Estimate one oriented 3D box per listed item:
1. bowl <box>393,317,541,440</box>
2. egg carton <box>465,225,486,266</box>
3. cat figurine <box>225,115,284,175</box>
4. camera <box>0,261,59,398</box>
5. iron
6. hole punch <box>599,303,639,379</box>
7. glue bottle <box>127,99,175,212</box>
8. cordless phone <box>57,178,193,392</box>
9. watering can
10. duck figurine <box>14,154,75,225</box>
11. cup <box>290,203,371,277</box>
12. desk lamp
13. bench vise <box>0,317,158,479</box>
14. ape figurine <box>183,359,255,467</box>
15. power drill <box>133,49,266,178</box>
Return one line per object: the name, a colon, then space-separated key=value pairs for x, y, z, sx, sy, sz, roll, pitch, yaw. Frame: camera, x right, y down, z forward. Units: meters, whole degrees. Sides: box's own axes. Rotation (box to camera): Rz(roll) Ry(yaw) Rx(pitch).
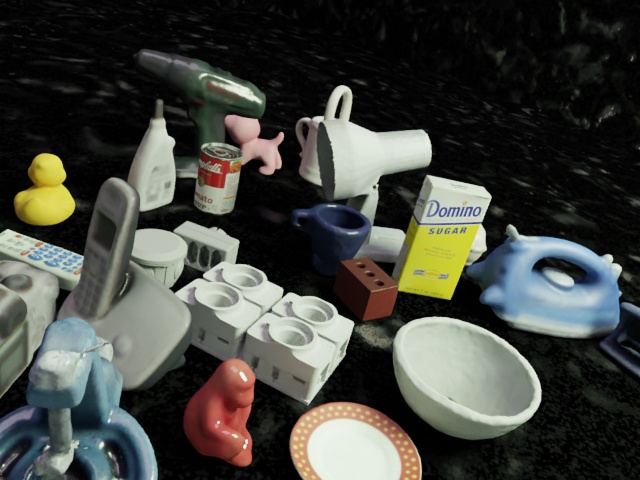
bowl: x=0.153 y=0.164 z=0.640 sx=0.167 sy=0.075 sz=0.167 roll=12 pitch=27 yaw=-6
egg carton: x=0.231 y=-0.018 z=1.025 sx=0.107 sy=0.069 sz=0.150 roll=11 pitch=28 yaw=-8
cat figurine: x=-0.132 y=-0.205 z=1.136 sx=0.127 sy=0.118 sz=0.067 roll=18 pitch=27 yaw=5
camera: x=-0.340 y=0.069 z=0.537 sx=0.137 sy=0.101 sz=0.143 roll=14 pitch=27 yaw=-3
iron: x=0.365 y=0.060 z=0.869 sx=0.258 sy=0.141 sz=0.118 roll=11 pitch=28 yaw=-9
hole punch: x=0.481 y=0.142 z=0.830 sx=0.101 sy=0.091 sz=0.108 roll=-5 pitch=34 yaw=-34
glue bottle: x=-0.253 y=-0.131 z=0.877 sx=0.037 sy=0.173 sz=0.078 roll=28 pitch=30 yaw=24
cordless phone: x=-0.190 y=0.043 z=0.570 sx=0.147 sy=0.185 sz=0.094 roll=29 pitch=31 yaw=26
watering can: x=0.033 y=-0.211 z=1.148 sx=0.173 sy=0.194 sz=0.101 roll=15 pitch=27 yaw=0
duck figurine: x=-0.385 y=-0.076 z=0.802 sx=0.077 sy=0.086 sz=0.104 roll=9 pitch=28 yaw=-12
cup: x=0.008 y=0.003 z=0.844 sx=0.118 sy=0.095 sz=0.091 roll=10 pitch=28 yaw=-9
desk lamp: x=0.079 y=-0.080 z=0.907 sx=0.204 sy=0.213 sz=0.117 roll=5 pitch=29 yaw=-19
bench vise: x=-0.181 y=0.123 z=0.388 sx=0.122 sy=0.220 sz=0.206 roll=-2 pitch=32 yaw=-30
ape figurine: x=-0.084 y=0.150 z=0.525 sx=0.076 sy=0.092 sz=0.078 roll=22 pitch=28 yaw=12
power drill: x=-0.217 y=-0.215 z=1.013 sx=0.230 sy=0.208 sz=0.075 roll=3 pitch=30 yaw=-22
